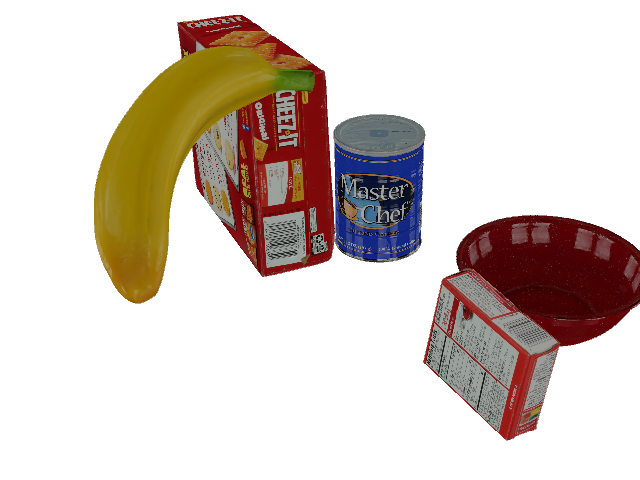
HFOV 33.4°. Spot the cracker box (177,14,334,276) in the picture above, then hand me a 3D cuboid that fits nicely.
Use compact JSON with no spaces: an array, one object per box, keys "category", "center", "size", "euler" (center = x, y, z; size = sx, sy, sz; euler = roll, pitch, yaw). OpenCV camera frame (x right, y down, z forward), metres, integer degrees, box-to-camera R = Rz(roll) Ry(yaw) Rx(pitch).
[{"category":"cracker box","center":[-0.057,-0.090,0.912],"size":[0.072,0.164,0.214],"euler":[-12,27,-17]}]

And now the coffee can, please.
[{"category":"coffee can","center":[0.067,-0.061,1.223],"size":[0.103,0.140,0.103],"euler":[-1,30,0]}]

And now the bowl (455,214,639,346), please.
[{"category":"bowl","center":[0.193,0.041,0.900],"size":[0.162,0.055,0.162],"euler":[1,32,-1]}]

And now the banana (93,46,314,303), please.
[{"category":"banana","center":[-0.069,-0.049,0.535],"size":[0.070,0.037,0.197],"euler":[17,46,15]}]

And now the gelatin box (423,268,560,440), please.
[{"category":"gelatin box","center":[0.109,0.072,0.690],"size":[0.030,0.073,0.089],"euler":[-16,40,-30]}]
